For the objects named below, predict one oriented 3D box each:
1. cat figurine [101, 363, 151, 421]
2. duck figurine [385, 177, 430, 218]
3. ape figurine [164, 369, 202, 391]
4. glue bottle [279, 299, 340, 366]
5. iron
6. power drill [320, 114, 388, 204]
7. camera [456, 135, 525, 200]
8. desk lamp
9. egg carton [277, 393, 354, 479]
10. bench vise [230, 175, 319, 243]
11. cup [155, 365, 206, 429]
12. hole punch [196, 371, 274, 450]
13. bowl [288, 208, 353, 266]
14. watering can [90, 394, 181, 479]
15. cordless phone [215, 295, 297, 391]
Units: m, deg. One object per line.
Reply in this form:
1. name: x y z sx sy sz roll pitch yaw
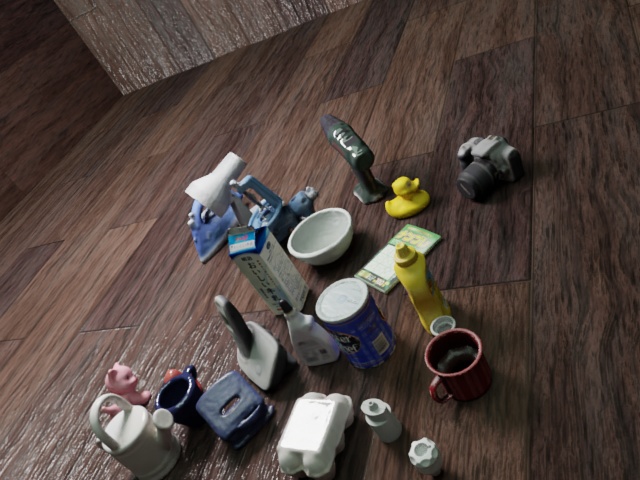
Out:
1. cat figurine: -0.433 0.331 1.241 0.067 0.118 0.128 -15 37 23
2. duck figurine: 0.196 -0.106 1.339 0.104 0.086 0.077 -24 34 11
3. ape figurine: -0.290 0.304 1.186 0.077 0.092 0.076 -10 39 30
4. glue bottle: -0.030 0.171 1.079 0.078 0.173 0.037 -16 37 23
5. iron: -0.321 -0.071 1.652 0.118 0.142 0.258 -11 39 28
6. power drill: 0.085 -0.201 1.439 0.075 0.209 0.229 -34 33 -3
7. camera: 0.354 -0.165 1.276 0.137 0.101 0.142 -41 35 -15
8. desk lamp: -0.238 -0.122 1.587 0.203 0.214 0.117 -40 34 -13
9. egg carton: -0.006 0.324 0.954 0.107 0.070 0.150 -7 40 32
10. bench vise: -0.118 -0.097 1.454 0.207 0.220 0.121 -37 34 -8
11. cup: -0.260 0.319 1.140 0.091 0.095 0.118 -11 39 28
12. hole punch: -0.159 0.314 1.069 0.109 0.091 0.100 -43 35 -17
13. bowl: 0.012 0.005 1.351 0.167 0.075 0.167 -21 35 16
14. watering can: -0.348 0.358 1.069 0.173 0.194 0.100 -31 33 1
15. cordless phone: -0.140 0.196 1.122 0.094 0.185 0.147 -44 35 -19
